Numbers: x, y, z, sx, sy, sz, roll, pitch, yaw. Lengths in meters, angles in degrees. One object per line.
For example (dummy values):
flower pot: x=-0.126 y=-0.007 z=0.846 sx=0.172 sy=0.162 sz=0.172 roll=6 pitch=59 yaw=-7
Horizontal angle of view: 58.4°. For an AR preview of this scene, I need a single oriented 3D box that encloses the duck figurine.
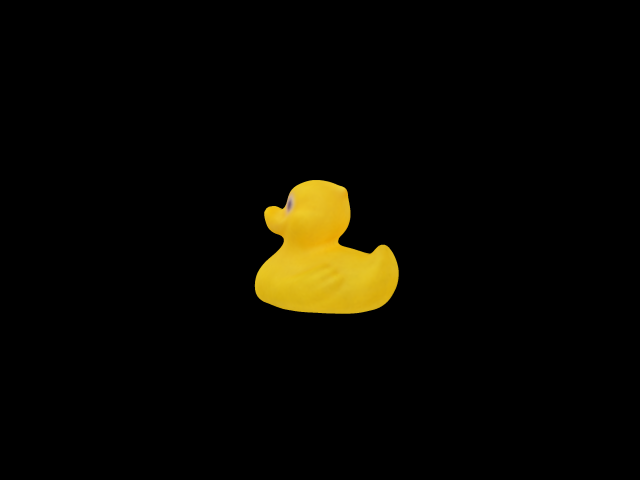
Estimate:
duck figurine: x=0.004 y=0.001 z=0.400 sx=0.104 sy=0.086 sz=0.078 roll=5 pitch=11 yaw=24
